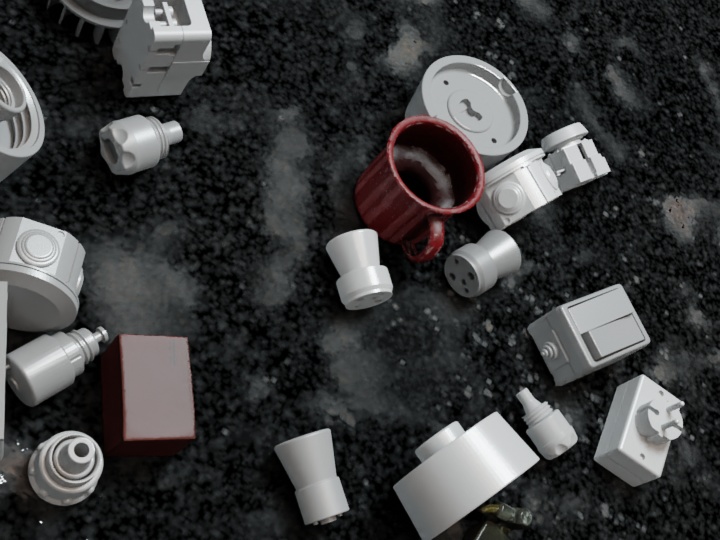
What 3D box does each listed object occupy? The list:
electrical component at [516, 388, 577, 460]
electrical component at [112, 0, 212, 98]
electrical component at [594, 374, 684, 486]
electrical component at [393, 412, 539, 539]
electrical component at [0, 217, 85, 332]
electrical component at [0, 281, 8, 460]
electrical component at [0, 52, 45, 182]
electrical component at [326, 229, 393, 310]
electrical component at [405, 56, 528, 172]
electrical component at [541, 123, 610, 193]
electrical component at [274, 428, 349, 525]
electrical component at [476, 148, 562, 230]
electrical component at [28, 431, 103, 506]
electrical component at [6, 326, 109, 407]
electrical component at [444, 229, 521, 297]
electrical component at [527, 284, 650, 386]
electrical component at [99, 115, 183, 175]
[{"bbox_3d":[0.155,0.128,0.914,0.035,0.035,0.061,-29,79,-35],"label":"electrical component"},{"bbox_3d":[-0.157,-0.183,0.866,0.056,0.089,0.050,-9,71,-31],"label":"electrical component"},{"bbox_3d":[0.254,0.134,0.937,0.047,0.076,0.083,35,55,-9],"label":"electrical component"},{"bbox_3d":[0.075,0.151,0.819,0.108,0.108,0.060,-27,75,-35],"label":"electrical component"},{"bbox_3d":[-0.231,0.005,0.743,0.080,0.080,0.051,19,54,-19],"label":"electrical component"},{"bbox_3d":[-0.317,0.066,0.663,0.186,0.060,0.105,1,62,-18],"label":"electrical component"},{"bbox_3d":[-0.272,-0.115,0.759,0.108,0.060,0.108,49,24,-32],"label":"electrical component"},{"bbox_3d":[0.000,0.000,0.888,0.045,0.045,0.055,-6,70,-30],"label":"electrical component"},{"bbox_3d":[0.093,-0.136,0.992,0.108,0.060,0.108,11,59,-20],"label":"electrical component"},{"bbox_3d":[0.207,-0.110,1.052,0.066,0.048,0.055,-21,85,-34],"label":"electrical component"},{"bbox_3d":[-0.033,0.155,0.798,0.044,0.044,0.065,-12,77,-32],"label":"electrical component"},{"bbox_3d":[0.140,-0.072,0.977,0.080,0.080,0.051,-28,87,-35],"label":"electrical component"},{"bbox_3d":[-0.192,0.127,0.714,0.048,0.062,0.048,12,62,-23],"label":"electrical component"},{"bbox_3d":[-0.211,0.063,0.748,0.078,0.040,0.040,-32,84,-35],"label":"electrical component"},{"bbox_3d":[0.108,-0.005,0.947,0.055,0.045,0.045,-29,82,-34],"label":"electrical component"},{"bbox_3d":[0.201,0.058,0.956,0.096,0.061,0.061,-17,75,-33],"label":"electrical component"},{"bbox_3d":[-0.170,-0.102,0.849,0.062,0.043,0.043,-24,79,-36],"label":"electrical component"}]
